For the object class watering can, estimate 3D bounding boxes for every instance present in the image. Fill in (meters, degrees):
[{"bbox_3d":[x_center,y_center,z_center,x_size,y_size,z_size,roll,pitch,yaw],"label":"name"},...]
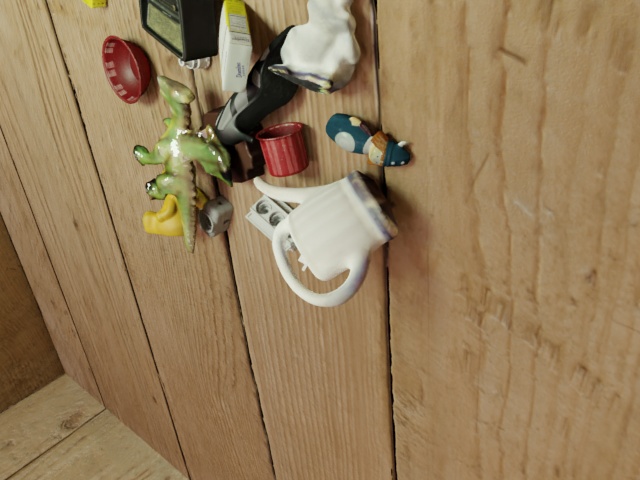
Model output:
[{"bbox_3d":[0.003,-0.046,0.922,0.102,0.223,0.355,47,-168,-52],"label":"watering can"}]

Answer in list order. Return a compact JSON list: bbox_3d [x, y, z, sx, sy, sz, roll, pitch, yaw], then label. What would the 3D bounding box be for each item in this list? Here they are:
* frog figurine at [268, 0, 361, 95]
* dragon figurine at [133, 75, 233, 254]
[{"bbox_3d":[0.007,-0.324,0.832,0.139,0.122,0.159,25,94,42],"label":"frog figurine"},{"bbox_3d":[-0.278,-0.151,1.120,0.243,0.124,0.405,4,116,45],"label":"dragon figurine"}]
